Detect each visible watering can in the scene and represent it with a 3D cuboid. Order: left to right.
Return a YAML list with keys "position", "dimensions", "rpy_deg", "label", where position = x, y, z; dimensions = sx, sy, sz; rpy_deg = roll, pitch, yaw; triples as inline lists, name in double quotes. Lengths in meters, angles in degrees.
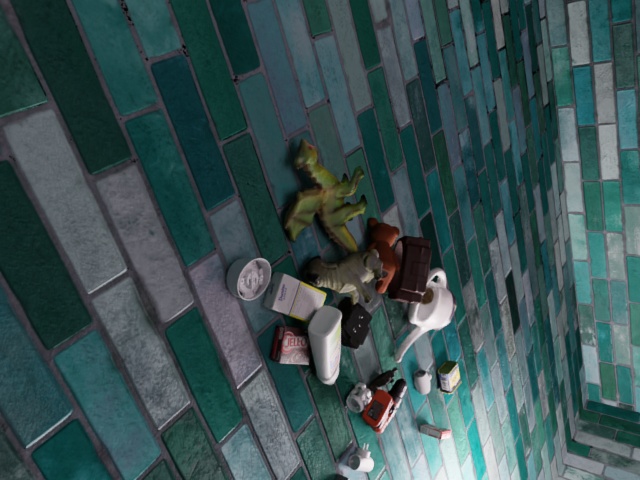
- position: [0.364, 0.265, 1.784]
  dimensions: [0.222, 0.105, 0.348]
  rpy_deg: [25, 86, -48]
  label: "watering can"

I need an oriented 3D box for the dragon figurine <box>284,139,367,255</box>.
- position: [0.004, -0.069, 1.366]
  dimensions: [0.244, 0.123, 0.404]
  rpy_deg: [-17, 113, -29]
  label: "dragon figurine"
